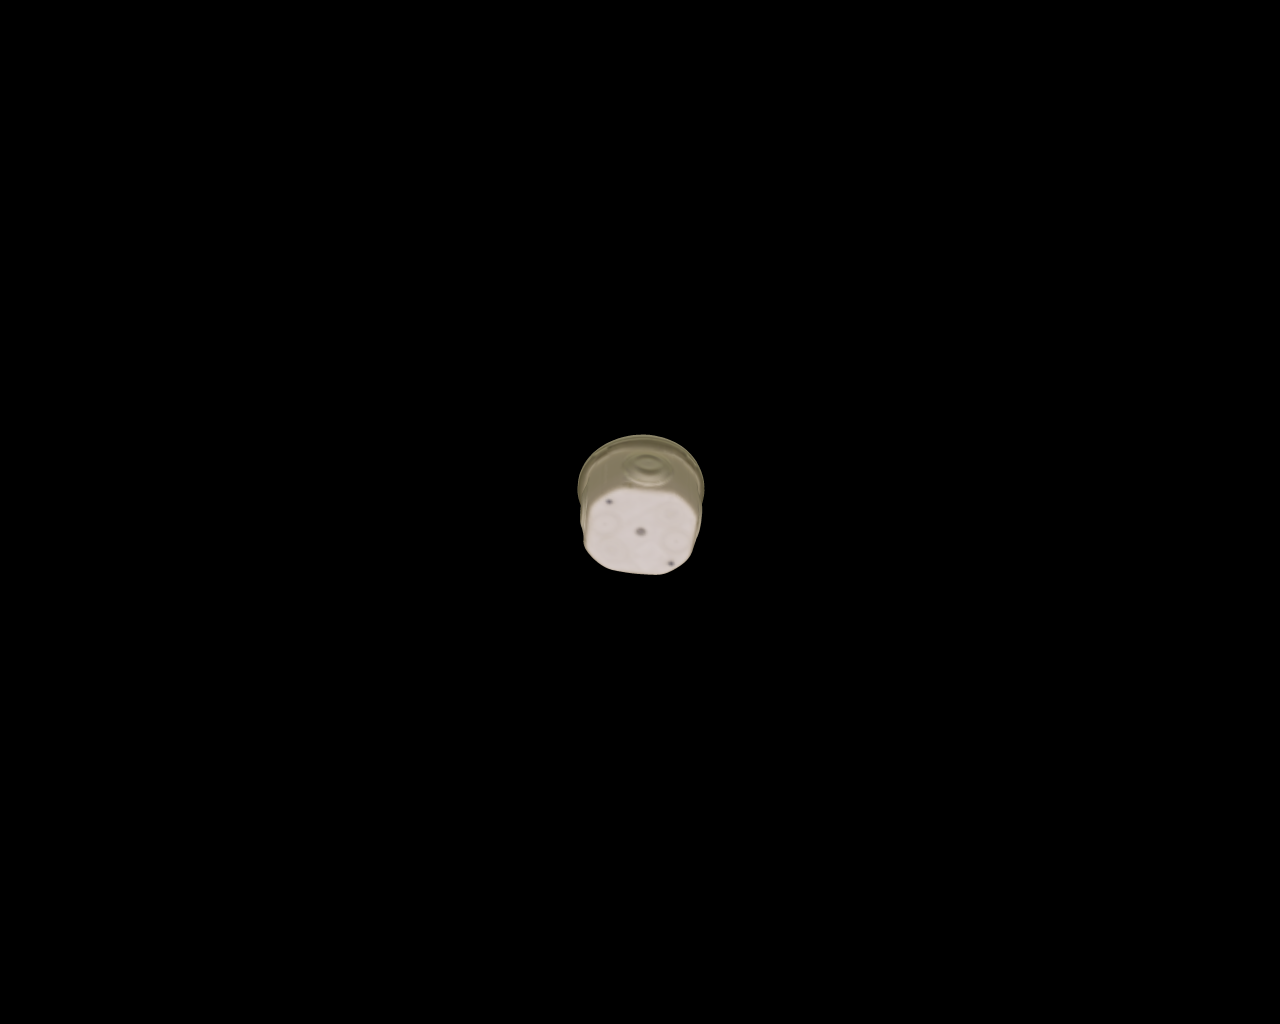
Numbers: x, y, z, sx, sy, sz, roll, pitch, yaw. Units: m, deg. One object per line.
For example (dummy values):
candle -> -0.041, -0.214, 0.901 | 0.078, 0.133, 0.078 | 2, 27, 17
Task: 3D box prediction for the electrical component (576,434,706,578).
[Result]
electrical component -> 0.001, -0.003, 0.650 | 0.080, 0.080, 0.051 | 0, 38, 0
